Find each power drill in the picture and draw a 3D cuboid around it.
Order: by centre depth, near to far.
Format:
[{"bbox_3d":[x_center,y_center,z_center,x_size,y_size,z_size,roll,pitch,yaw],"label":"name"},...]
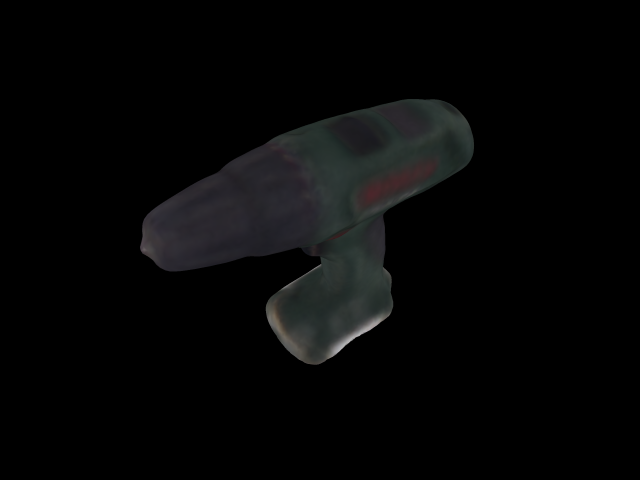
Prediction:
[{"bbox_3d":[0.004,0.001,0.400,0.230,0.208,0.075,-33,61,-20],"label":"power drill"}]
